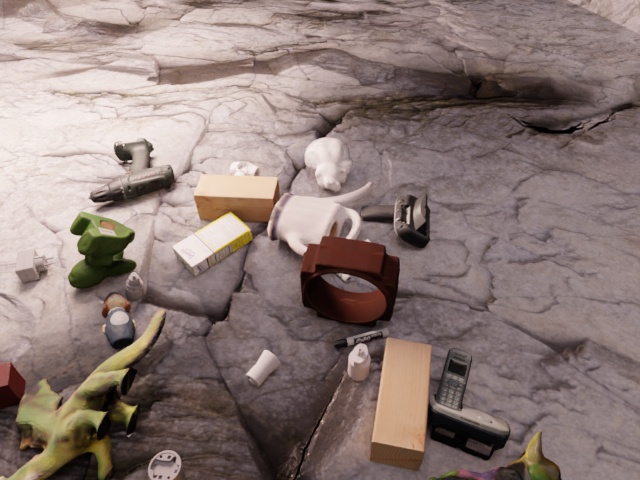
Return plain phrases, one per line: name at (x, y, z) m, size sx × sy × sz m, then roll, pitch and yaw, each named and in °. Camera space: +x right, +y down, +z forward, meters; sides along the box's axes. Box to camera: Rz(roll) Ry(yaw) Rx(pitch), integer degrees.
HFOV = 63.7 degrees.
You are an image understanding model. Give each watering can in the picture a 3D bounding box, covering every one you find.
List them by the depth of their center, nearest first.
watering can at (0.004, -0.066, 1.315) m, size 0.225 × 0.101 × 0.355 m, roll 14°, pitch 39°, yaw 14°

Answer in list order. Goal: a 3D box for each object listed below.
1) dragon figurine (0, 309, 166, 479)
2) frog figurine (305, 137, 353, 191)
dragon figurine at (-0.459, 0.301, 0.962) m, size 0.242 × 0.119 × 0.420 m, roll 1°, pitch 45°, yaw 13°
frog figurine at (0.022, -0.214, 1.448) m, size 0.137 × 0.120 × 0.163 m, roll 19°, pitch 34°, yaw -8°
